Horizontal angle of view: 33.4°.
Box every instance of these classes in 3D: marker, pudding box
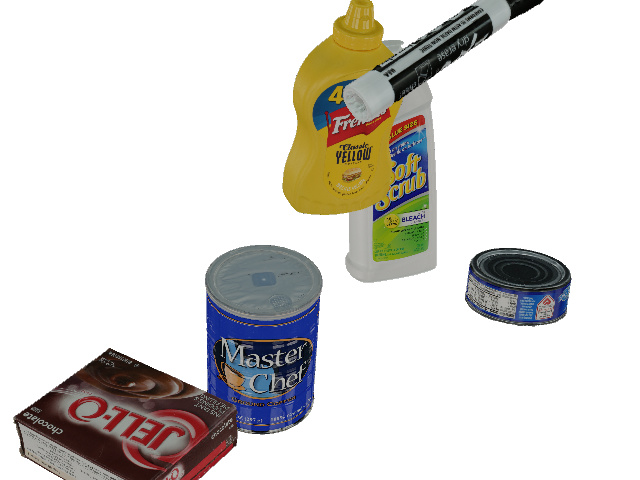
[{"bbox_3d":[0.061,-0.093,0.495,0.121,0.020,0.020,-36,15,-22],"label":"marker"},{"bbox_3d":[-0.123,0.122,0.682,0.114,0.039,0.089,17,34,28],"label":"pudding box"}]

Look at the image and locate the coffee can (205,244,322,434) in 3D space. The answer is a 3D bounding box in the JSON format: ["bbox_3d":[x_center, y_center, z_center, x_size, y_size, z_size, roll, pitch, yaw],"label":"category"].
[{"bbox_3d":[-0.053,0.090,0.969,0.103,0.140,0.103,2,35,-2],"label":"coffee can"}]

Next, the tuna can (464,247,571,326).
[{"bbox_3d":[0.165,0.037,0.892,0.086,0.034,0.086,3,23,-1],"label":"tuna can"}]

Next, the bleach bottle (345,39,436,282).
[{"bbox_3d":[0.072,-0.085,1.136,0.102,0.251,0.068,-10,23,-13],"label":"bleach bottle"}]

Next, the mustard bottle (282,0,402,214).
[{"bbox_3d":[0.023,-0.114,0.905,0.096,0.192,0.058,-8,40,-20],"label":"mustard bottle"}]
